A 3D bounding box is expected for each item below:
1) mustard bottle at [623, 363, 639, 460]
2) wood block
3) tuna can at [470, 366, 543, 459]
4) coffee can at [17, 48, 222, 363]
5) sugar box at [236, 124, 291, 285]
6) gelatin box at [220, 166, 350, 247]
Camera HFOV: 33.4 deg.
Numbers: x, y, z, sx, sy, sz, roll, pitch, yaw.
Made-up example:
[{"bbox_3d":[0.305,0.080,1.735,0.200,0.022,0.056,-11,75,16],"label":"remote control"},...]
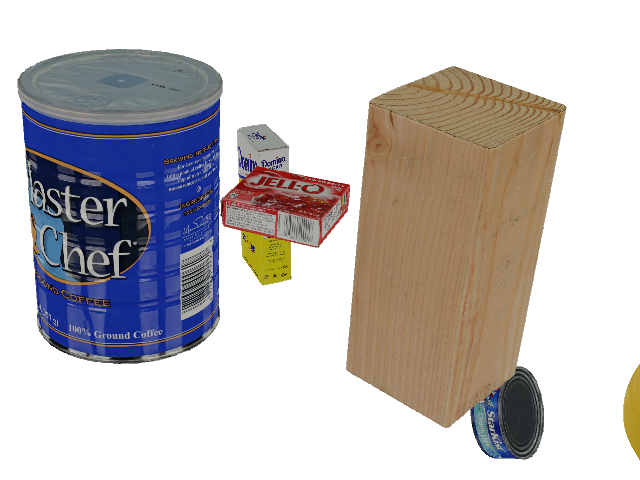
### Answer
[{"bbox_3d":[0.212,0.103,0.558,0.096,0.058,0.191,-2,37,2],"label":"mustard bottle"},{"bbox_3d":[0.084,0.005,0.699,0.091,0.206,0.090,27,38,33],"label":"wood block"},{"bbox_3d":[0.175,0.162,1.001,0.034,0.086,0.085,-8,-5,37],"label":"tuna can"},{"bbox_3d":[-0.104,-0.020,0.571,0.103,0.140,0.103,2,26,-1],"label":"coffee can"},{"bbox_3d":[-0.069,-0.044,1.304,0.048,0.176,0.093,-11,26,-17],"label":"sugar box"},{"bbox_3d":[-0.029,-0.030,0.892,0.089,0.030,0.073,13,29,17],"label":"gelatin box"}]
